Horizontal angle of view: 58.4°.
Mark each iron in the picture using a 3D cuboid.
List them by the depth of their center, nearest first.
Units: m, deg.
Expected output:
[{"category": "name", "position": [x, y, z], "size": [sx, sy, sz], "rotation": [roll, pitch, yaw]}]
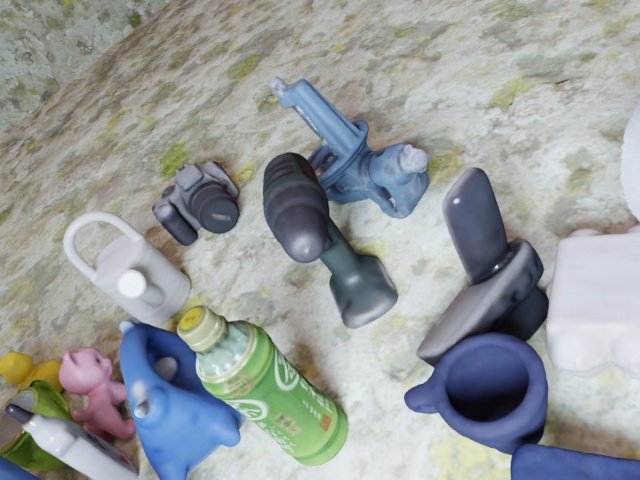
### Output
[{"category": "iron", "position": [-0.190, 0.160, 0.681], "size": [0.119, 0.142, 0.257], "rotation": [-40, 38, -4]}]

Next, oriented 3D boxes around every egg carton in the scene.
[{"category": "egg carton", "position": [0.258, 0.052, 0.505], "size": [0.107, 0.070, 0.150], "rotation": [-5, 48, 34]}]

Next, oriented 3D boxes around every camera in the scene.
[{"category": "camera", "position": [-0.202, -0.059, 0.954], "size": [0.143, 0.101, 0.136], "rotation": [-40, 38, -5]}]

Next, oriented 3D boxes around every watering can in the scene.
[{"category": "watering can", "position": [-0.283, 0.037, 0.839], "size": [0.172, 0.195, 0.101], "rotation": [8, 56, 43]}]

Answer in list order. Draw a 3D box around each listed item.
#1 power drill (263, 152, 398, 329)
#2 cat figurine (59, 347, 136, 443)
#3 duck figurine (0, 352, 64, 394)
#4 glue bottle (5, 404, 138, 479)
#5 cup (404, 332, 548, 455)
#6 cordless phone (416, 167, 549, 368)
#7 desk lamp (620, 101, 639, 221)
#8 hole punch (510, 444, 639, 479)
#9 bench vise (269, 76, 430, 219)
[{"category": "power drill", "position": [0.006, 0.002, 0.639], "size": [0.075, 0.209, 0.229], "rotation": [-32, 38, 6]}, {"category": "cat figurine", "position": [-0.301, 0.195, 0.750], "size": [0.067, 0.118, 0.127], "rotation": [-31, 38, 7]}, {"category": "duck figurine", "position": [-0.448, 0.206, 0.879], "size": [0.104, 0.086, 0.077], "rotation": [1, 51, 38]}, {"category": "glue bottle", "position": [-0.287, 0.232, 0.654], "size": [0.077, 0.174, 0.037], "rotation": [13, 59, 45]}, {"category": "cup", "position": [0.139, 0.142, 0.482], "size": [0.117, 0.095, 0.091], "rotation": [-18, 41, 22]}, {"category": "cordless phone", "position": [0.131, 0.033, 0.528], "size": [0.093, 0.186, 0.148], "rotation": [20, 64, 48]}, {"category": "desk lamp", "position": [0.333, -0.012, 0.395], "size": [0.118, 0.214, 0.202], "rotation": [-44, 38, -10]}, {"category": "hole punch", "position": [0.186, 0.198, 0.389], "size": [0.100, 0.091, 0.108], "rotation": [-13, 43, 27]}, {"category": "bench vise", "position": [0.040, -0.133, 0.745], "size": [0.206, 0.220, 0.121], "rotation": [-8, 46, 32]}]
